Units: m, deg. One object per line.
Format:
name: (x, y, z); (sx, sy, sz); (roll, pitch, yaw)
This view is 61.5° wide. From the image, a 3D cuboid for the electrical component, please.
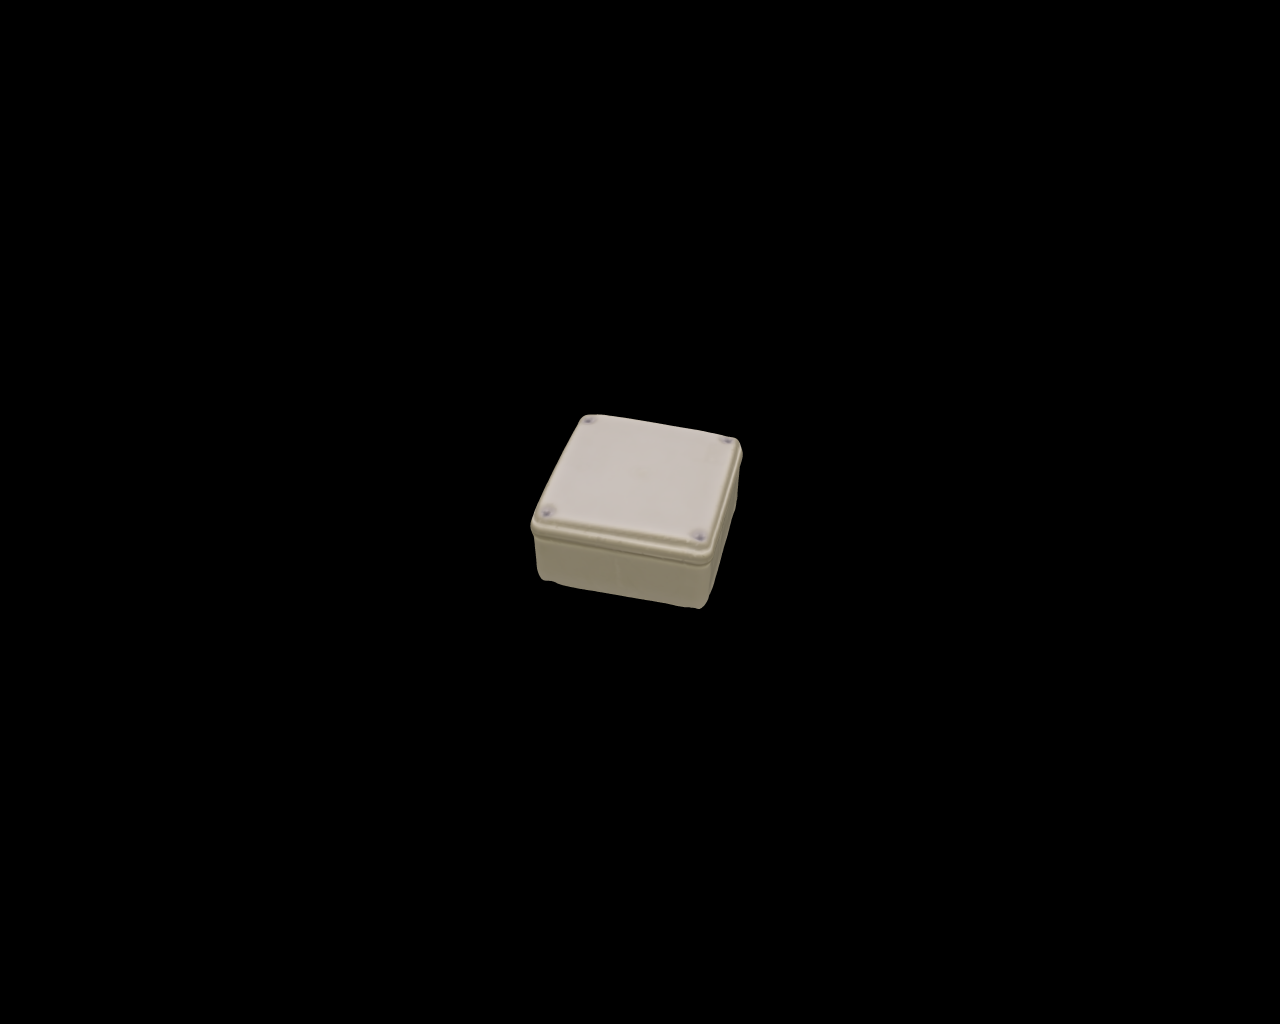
electrical component: (0.001, -0.003, 0.650); (0.109, 0.056, 0.109); (10, 43, 11)
